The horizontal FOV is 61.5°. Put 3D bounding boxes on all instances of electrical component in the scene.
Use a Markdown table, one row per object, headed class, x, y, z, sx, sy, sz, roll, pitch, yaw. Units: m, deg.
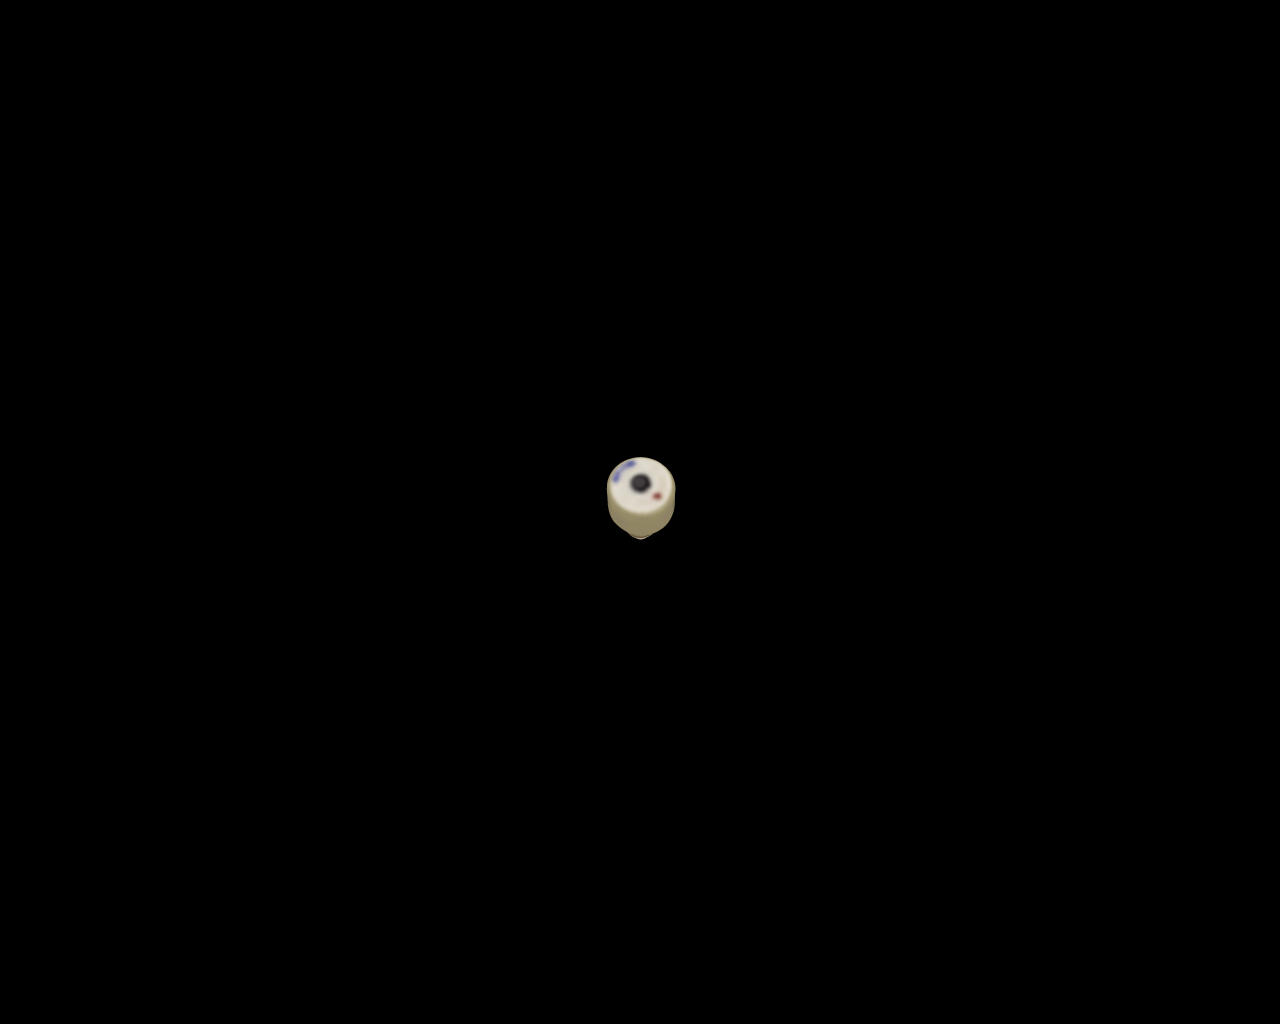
| class | x | y | z | sx | sy | sz | roll | pitch | yaw |
| --- | --- | --- | --- | --- | --- | --- | --- | --- | --- |
| electrical component | 0.001 | -0.003 | 0.650 | 0.040 | 0.040 | 0.078 | 0 | -24 | 0 |
